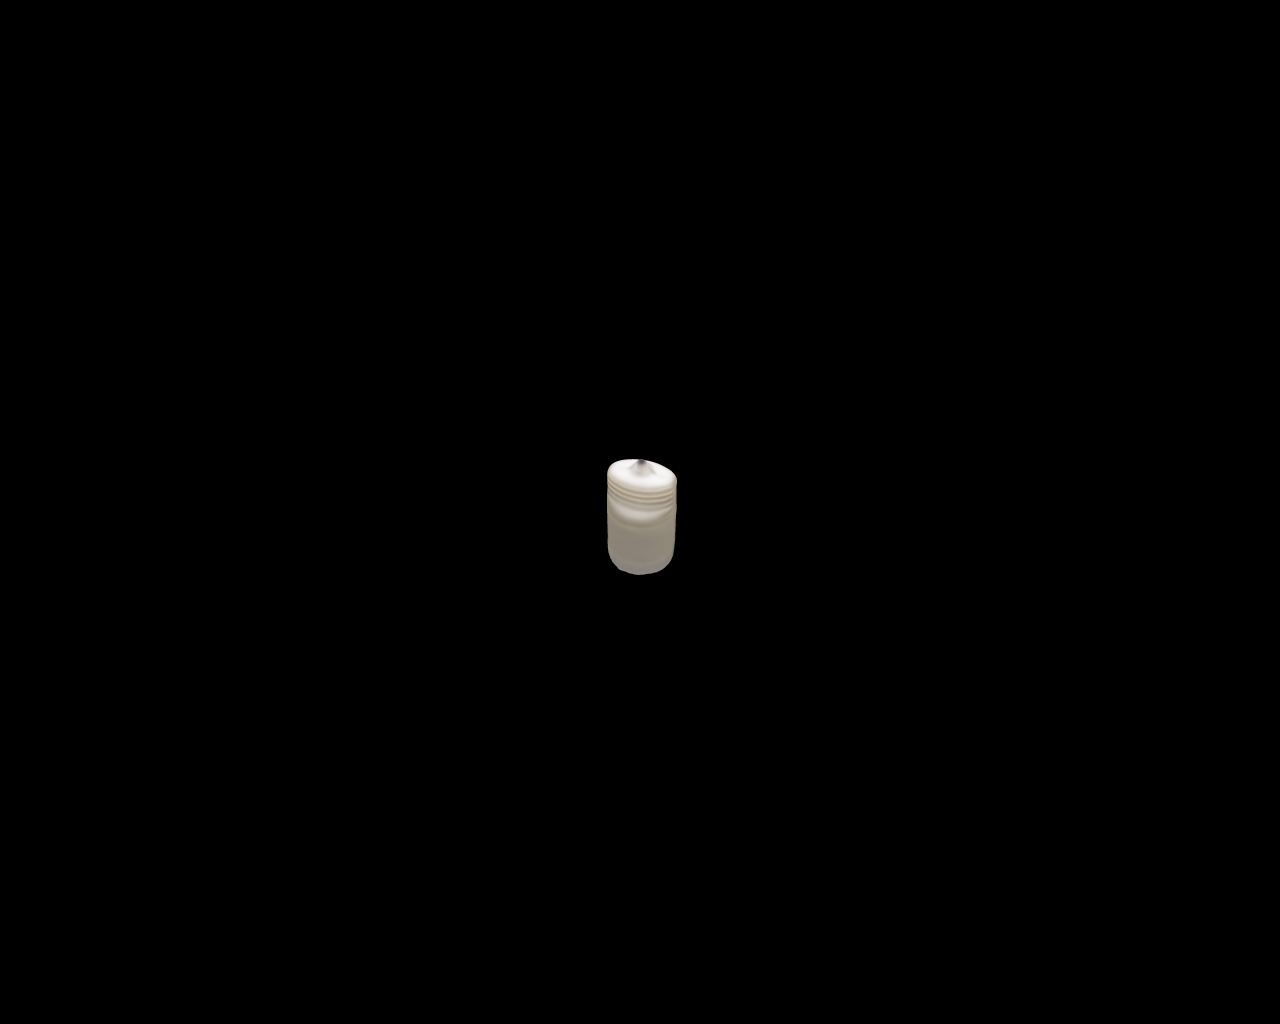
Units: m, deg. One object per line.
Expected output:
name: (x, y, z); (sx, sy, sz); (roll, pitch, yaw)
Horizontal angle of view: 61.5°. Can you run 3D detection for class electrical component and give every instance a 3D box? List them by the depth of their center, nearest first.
electrical component: (0.001, -0.003, 0.650); (0.043, 0.043, 0.080); (0, -44, 0)
